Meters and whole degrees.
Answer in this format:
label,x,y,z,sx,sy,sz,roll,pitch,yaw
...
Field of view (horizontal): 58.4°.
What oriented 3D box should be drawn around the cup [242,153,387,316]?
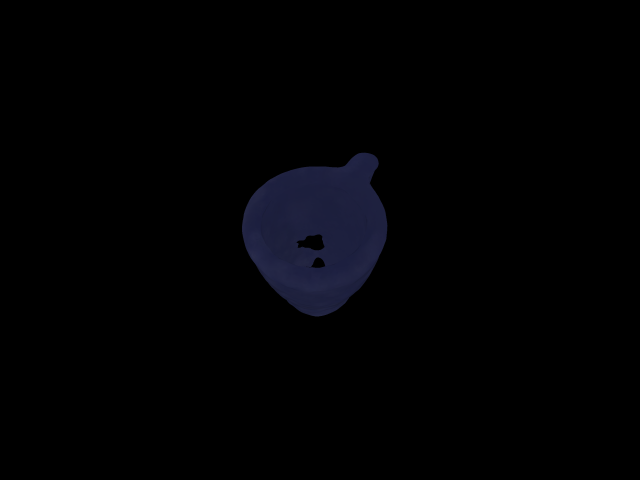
label,x,y,z,sx,sy,sz,roll,pitch,yaw
cup,0.004,0.001,0.400,0.091,0.095,0.118,28,62,16
